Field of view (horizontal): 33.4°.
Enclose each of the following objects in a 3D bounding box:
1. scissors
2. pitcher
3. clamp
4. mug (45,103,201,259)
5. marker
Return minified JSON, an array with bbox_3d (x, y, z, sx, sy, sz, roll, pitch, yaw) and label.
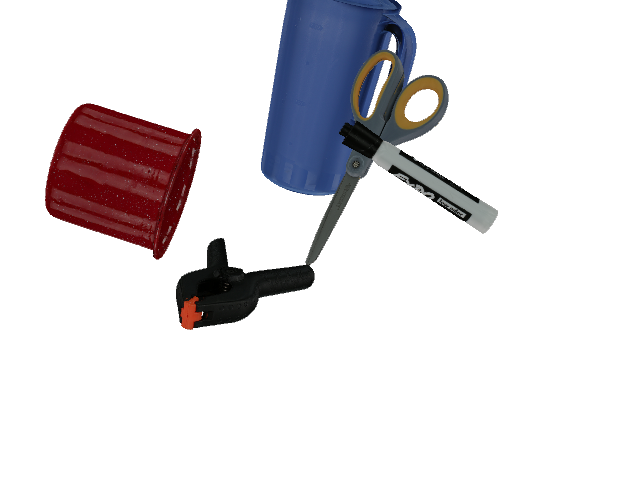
[{"bbox_3d":[0.052,-0.069,0.924,0.096,0.202,0.016,8,-11,21],"label":"scissors"},{"bbox_3d":[0.012,-0.177,1.259,0.145,0.243,0.149,8,23,-12],"label":"pitcher"},{"bbox_3d":[-0.096,0.040,1.056,0.120,0.039,0.171,15,20,29],"label":"clamp"},{"bbox_3d":[-0.132,-0.047,0.732,0.081,0.093,0.117,18,21,0],"label":"mug"},{"bbox_3d":[0.066,-0.045,0.727,0.121,0.020,0.020,33,-2,-3],"label":"marker"}]
